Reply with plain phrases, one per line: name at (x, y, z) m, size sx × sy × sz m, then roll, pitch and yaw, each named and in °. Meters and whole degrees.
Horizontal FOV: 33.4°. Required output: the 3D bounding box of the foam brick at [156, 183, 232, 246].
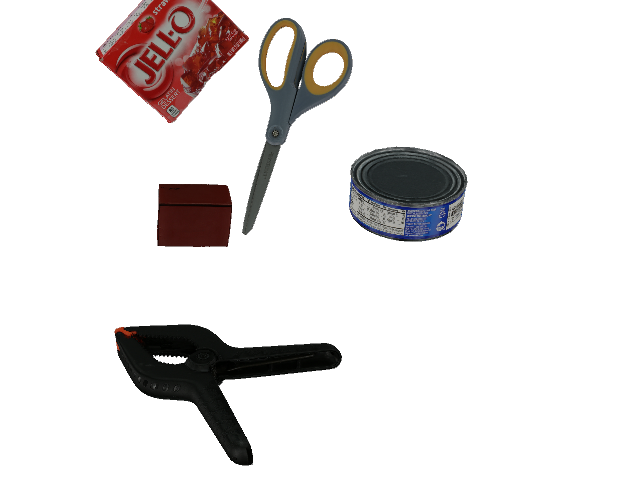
foam brick at (-0.136, -0.027, 1.148) m, size 0.078 × 0.051 × 0.053 m, roll 1°, pitch 27°, yaw -9°

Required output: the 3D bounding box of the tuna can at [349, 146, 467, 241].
tuna can at (0.064, -0.035, 0.789) m, size 0.086 × 0.034 × 0.086 m, roll 2°, pitch 33°, yaw -2°

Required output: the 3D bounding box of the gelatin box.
gelatin box at (-0.110, -0.144, 0.792) m, size 0.073 × 0.089 × 0.030 m, roll 42°, pitch 4°, yaw -28°

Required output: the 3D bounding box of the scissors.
scissors at (-0.021, -0.104, 0.980) m, size 0.096 × 0.202 × 0.016 m, roll 2°, pitch -3°, yaw 9°

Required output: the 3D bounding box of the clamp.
clamp at (-0.096, 0.116, 0.980) m, size 0.210 × 0.036 × 0.164 m, roll 20°, pitch 37°, yaw 31°
